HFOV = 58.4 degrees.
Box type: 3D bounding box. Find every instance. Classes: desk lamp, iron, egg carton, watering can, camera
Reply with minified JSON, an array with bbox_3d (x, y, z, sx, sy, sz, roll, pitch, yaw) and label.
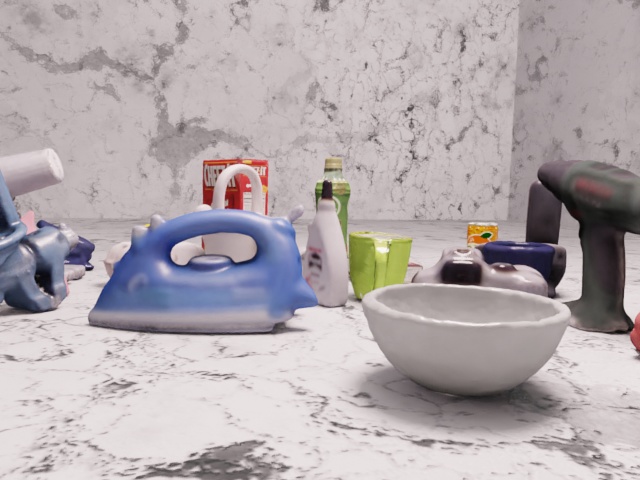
[{"bbox_3d":[-0.489,-0.040,0.908,0.203,0.213,0.118,1,5,-7],"label":"desk lamp"},{"bbox_3d":[-0.134,0.028,0.664,0.258,0.141,0.118,1,5,-10],"label":"iron"},{"bbox_3d":[-0.255,0.039,0.900,0.151,0.069,0.107,-2,6,-35],"label":"egg carton"},{"bbox_3d":[-0.133,-0.018,0.876,0.172,0.194,0.101,3,6,19],"label":"watering can"},{"bbox_3d":[0.177,0.057,0.657,0.143,0.101,0.137,2,5,11],"label":"camera"}]

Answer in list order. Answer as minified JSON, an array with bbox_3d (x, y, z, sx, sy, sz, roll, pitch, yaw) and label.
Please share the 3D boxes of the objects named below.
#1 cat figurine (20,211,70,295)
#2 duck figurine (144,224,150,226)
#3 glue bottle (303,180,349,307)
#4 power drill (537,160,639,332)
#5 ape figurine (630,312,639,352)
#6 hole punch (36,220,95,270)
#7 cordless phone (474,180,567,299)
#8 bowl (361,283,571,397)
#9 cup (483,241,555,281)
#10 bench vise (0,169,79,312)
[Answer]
[{"bbox_3d":[-0.414,0.018,0.814,0.127,0.118,0.067,5,7,35],"label":"cat figurine"},{"bbox_3d":[-0.323,0.012,1.082,0.077,0.086,0.105,6,7,37],"label":"duck figurine"},{"bbox_3d":[0.007,0.003,0.800,0.037,0.173,0.077,-3,7,-37],"label":"glue bottle"},{"bbox_3d":[0.340,0.001,0.721,0.076,0.208,0.229,0,5,-13],"label":"power drill"},{"bbox_3d":[0.347,0.073,0.576,0.078,0.092,0.076,-1,6,-22],"label":"ape figurine"},{"bbox_3d":[-0.468,0.008,1.055,0.101,0.091,0.108,-2,6,-31],"label":"hole punch"},{"bbox_3d":[0.316,-0.005,0.913,0.147,0.185,0.094,2,5,3],"label":"cordless phone"},{"bbox_3d":[0.117,0.085,0.476,0.167,0.075,0.167,2,5,0],"label":"bowl"},{"bbox_3d":[0.265,0.050,0.786,0.091,0.095,0.118,1,5,0],"label":"cup"},{"bbox_3d":[-0.386,-0.019,0.672,0.121,0.220,0.207,2,5,7],"label":"bench vise"}]
